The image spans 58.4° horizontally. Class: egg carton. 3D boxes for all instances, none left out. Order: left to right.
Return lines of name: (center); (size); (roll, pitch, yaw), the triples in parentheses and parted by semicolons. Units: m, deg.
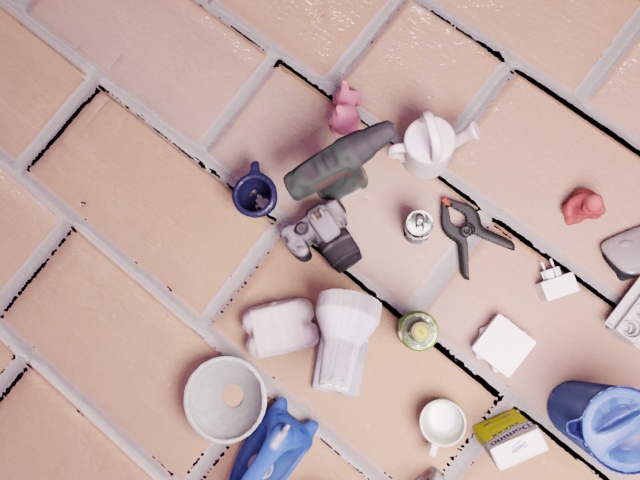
egg carton: (-0.080, 0.177, 1.155); (0.150, 0.069, 0.107); (-14, 81, 3)

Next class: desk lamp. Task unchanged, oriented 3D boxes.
desk lamp: (0.044, 0.198, 1.067); (0.118, 0.213, 0.203); (9, 83, 7)

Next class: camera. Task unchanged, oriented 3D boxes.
camera: (0.011, 0.004, 1.155); (0.143, 0.101, 0.137); (-34, 80, 0)

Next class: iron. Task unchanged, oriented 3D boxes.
iron: (-0.115, 0.435, 1.085); (0.118, 0.141, 0.258); (34, 86, 9)

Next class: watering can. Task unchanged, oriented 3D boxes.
watering can: (0.220, -0.194, 1.116); (0.173, 0.194, 0.101); (-34, 80, 0)

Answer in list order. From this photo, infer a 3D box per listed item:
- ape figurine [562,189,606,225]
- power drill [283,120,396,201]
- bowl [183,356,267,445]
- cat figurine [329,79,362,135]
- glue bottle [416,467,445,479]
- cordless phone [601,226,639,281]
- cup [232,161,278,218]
ape figurine: (0.523, -0.068, 1.122); (0.077, 0.092, 0.076); (20, 84, 8)
power drill: (0.043, -0.142, 1.118); (0.229, 0.208, 0.075); (-29, 80, 1)
bowl: (-0.181, 0.314, 1.142); (0.167, 0.075, 0.167); (-1, 82, 5)
cat figurine: (0.052, -0.266, 1.180); (0.067, 0.118, 0.128); (0, 82, 6)
glue bottle: (0.197, 0.465, 1.037); (0.078, 0.173, 0.037); (-44, 80, -2)
cordless phone: (0.622, 0.013, 1.055); (0.147, 0.185, 0.094); (-24, 80, 2)
cup: (-0.127, -0.097, 1.184); (0.091, 0.095, 0.118); (-3, 82, 5)
